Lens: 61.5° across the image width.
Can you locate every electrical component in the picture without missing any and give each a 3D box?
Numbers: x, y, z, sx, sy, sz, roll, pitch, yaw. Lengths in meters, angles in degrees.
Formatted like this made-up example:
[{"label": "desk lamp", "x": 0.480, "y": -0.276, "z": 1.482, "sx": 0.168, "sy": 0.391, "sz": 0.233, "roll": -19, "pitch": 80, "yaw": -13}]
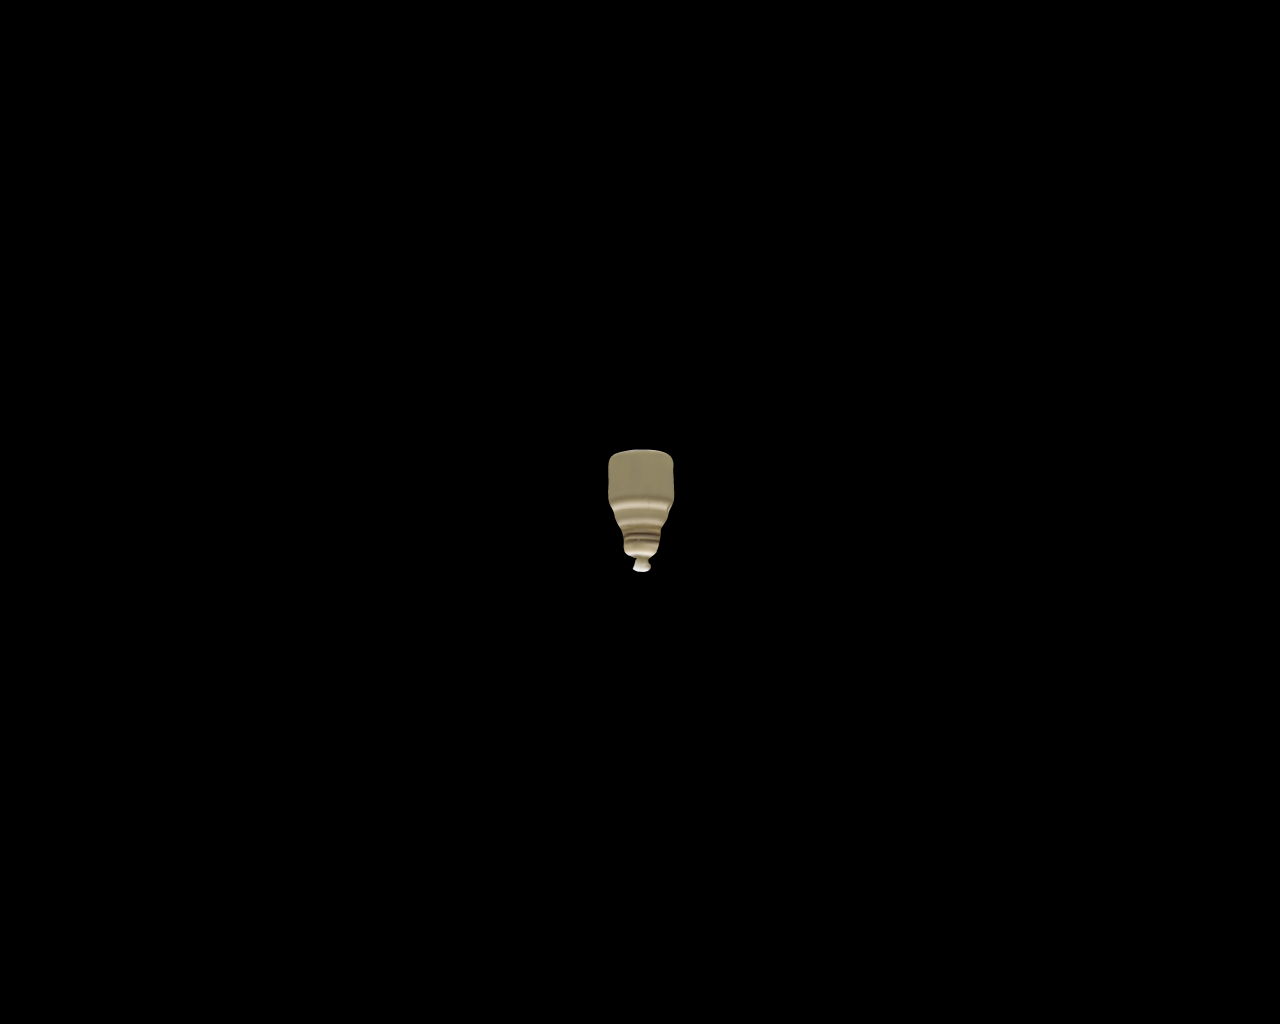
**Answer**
[{"label": "electrical component", "x": 0.001, "y": -0.003, "z": 0.650, "sx": 0.040, "sy": 0.078, "sz": 0.040, "roll": 0, "pitch": -11, "yaw": 0}]
